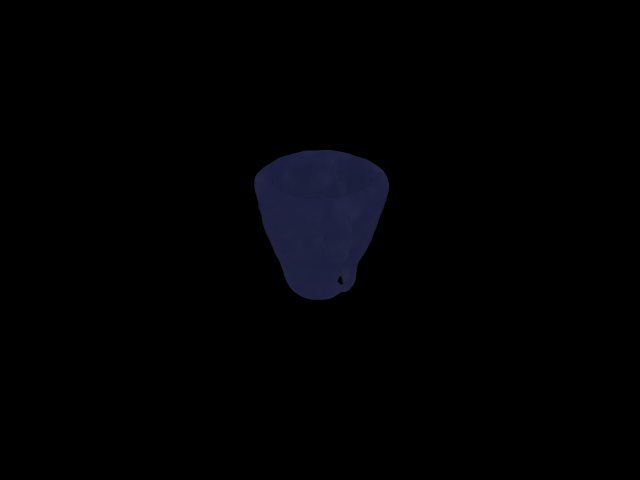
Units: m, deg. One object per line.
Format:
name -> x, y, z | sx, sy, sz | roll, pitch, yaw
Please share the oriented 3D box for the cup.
cup -> 0.004, 0.001, 0.400 | 0.092, 0.095, 0.117 | -6, 32, -9
